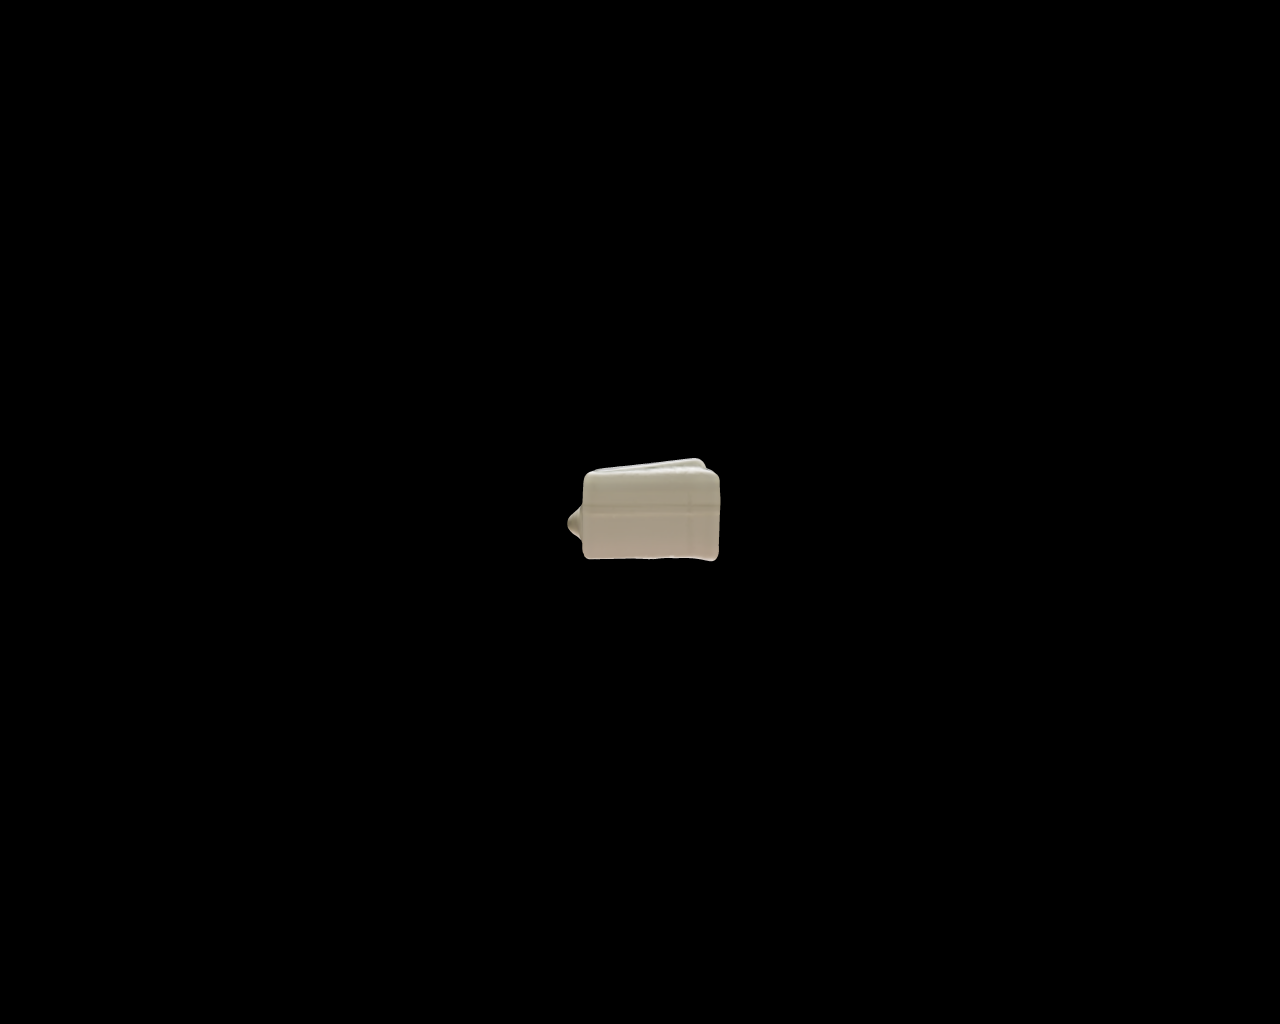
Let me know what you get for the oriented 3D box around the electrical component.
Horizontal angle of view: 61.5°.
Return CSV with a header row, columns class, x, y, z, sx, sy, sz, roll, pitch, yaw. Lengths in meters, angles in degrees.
class,x,y,z,sx,sy,sz,roll,pitch,yaw
electrical component,0.001,-0.003,0.650,0.096,0.061,0.062,0,4,2
